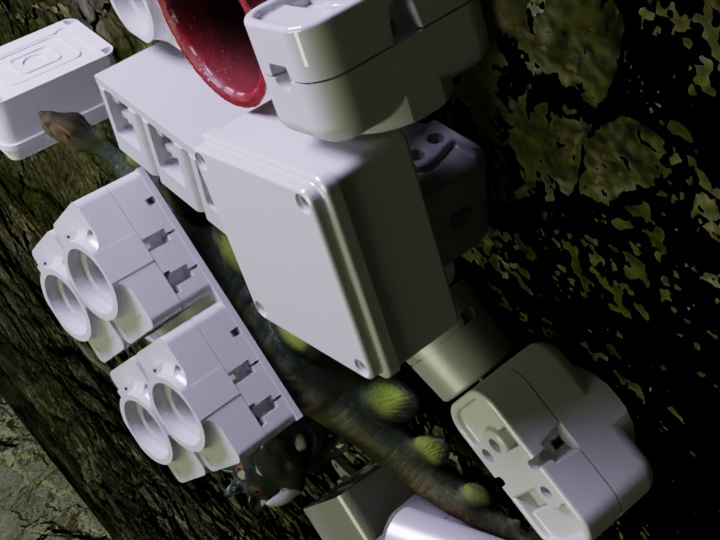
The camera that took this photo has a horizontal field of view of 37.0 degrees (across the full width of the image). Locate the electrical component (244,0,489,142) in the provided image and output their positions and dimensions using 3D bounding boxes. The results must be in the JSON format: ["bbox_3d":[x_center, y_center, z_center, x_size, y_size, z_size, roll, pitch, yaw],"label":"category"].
[{"bbox_3d":[0.006,-0.097,0.461,0.054,0.095,0.059,25,142,50],"label":"electrical component"}]

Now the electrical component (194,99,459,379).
[{"bbox_3d":[-0.016,-0.018,0.514,0.109,0.056,0.108,25,142,49],"label":"electrical component"}]

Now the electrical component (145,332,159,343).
[{"bbox_3d":[-0.176,0.009,0.938,0.100,0.099,0.048,22,152,52],"label":"electrical component"}]

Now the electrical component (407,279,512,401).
[{"bbox_3d":[0.052,0.040,0.602,0.047,0.055,0.055,50,156,3],"label":"electrical component"}]

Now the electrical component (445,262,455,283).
[{"bbox_3d":[0.000,0.000,0.617,0.079,0.077,0.043,38,151,35],"label":"electrical component"}]

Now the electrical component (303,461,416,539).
[{"bbox_3d":[0.013,0.183,0.826,0.057,0.078,0.113,57,156,5],"label":"electrical component"}]

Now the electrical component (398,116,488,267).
[{"bbox_3d":[0.019,-0.044,0.555,0.095,0.054,0.059,37,150,36],"label":"electrical component"}]

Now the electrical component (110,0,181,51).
[{"bbox_3d":[-0.116,-0.173,0.644,0.089,0.056,0.050,37,150,37],"label":"electrical component"}]

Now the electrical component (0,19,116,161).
[{"bbox_3d":[-0.257,-0.147,0.872,0.078,0.113,0.057,38,148,36],"label":"electrical component"}]

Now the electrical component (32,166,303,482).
[{"bbox_3d":[-0.132,0.042,0.697,0.186,0.060,0.105,57,145,-2],"label":"electrical component"}]

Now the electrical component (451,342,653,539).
[{"bbox_3d":[0.102,0.089,0.560,0.095,0.059,0.053,52,156,9],"label":"electrical component"}]

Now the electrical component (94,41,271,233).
[{"bbox_3d":[-0.076,-0.082,0.642,0.150,0.089,0.061,37,150,37],"label":"electrical component"}]

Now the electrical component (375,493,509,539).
[{"bbox_3d":[0.054,0.191,0.742,0.056,0.089,0.050,29,145,46],"label":"electrical component"}]
